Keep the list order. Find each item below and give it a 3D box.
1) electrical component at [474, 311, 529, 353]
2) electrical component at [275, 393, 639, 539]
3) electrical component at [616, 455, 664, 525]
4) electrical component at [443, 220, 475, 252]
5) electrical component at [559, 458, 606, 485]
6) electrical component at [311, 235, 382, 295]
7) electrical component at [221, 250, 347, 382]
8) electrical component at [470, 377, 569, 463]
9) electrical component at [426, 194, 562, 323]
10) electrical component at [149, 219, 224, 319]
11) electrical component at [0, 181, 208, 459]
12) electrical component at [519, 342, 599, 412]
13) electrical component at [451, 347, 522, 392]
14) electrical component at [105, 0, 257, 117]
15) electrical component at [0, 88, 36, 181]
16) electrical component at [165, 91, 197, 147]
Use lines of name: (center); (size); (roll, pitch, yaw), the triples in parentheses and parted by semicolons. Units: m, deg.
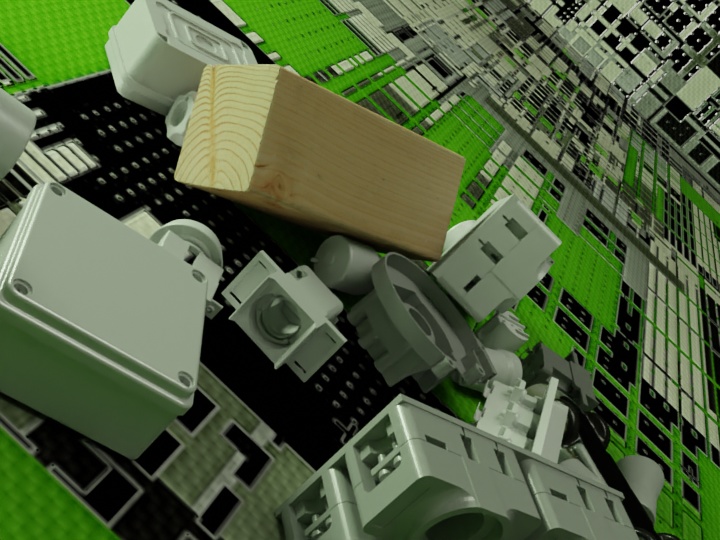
electrical component: (0.114, 0.060, 0.904); (0.040, 0.046, 0.040); (35, 25, -19)
electrical component: (0.062, 0.152, 0.596); (0.186, 0.105, 0.060); (27, 29, -33)
electrical component: (0.226, 0.187, 0.883); (0.044, 0.044, 0.065); (43, 28, -3)
electrical component: (0.108, -0.012, 1.016); (0.045, 0.045, 0.055); (13, 38, -49)
electrical component: (0.163, 0.169, 0.764); (0.040, 0.040, 0.078); (17, 20, -47)
electrical component: (0.000, 0.000, 0.828); (0.078, 0.040, 0.040); (19, 34, -44)
electrical component: (-0.045, 0.028, 0.710); (0.081, 0.042, 0.064); (47, 23, 6)
electrical component: (0.103, 0.127, 0.754); (0.063, 0.078, 0.121); (24, 22, 8)
electrical component: (0.110, -0.007, 0.898); (0.061, 0.089, 0.150); (46, 2, 0)
electrical component: (-0.110, 0.001, 0.647); (0.066, 0.048, 0.055); (37, 32, -15)
electrical component: (-0.138, 0.024, 0.549); (0.109, 0.056, 0.108); (34, 26, -23)
electrical component: (0.167, 0.100, 0.931); (0.064, 0.042, 0.081); (33, 25, -14)
electrical component: (0.100, 0.080, 0.860); (0.046, 0.040, 0.040); (19, 34, -35)
electrical component: (-0.137, -0.158, 0.849); (0.113, 0.057, 0.078); (22, 32, -41)
electrical component: (-0.215, -0.079, 0.601); (0.047, 0.055, 0.055); (33, 26, -32)
electrical component: (-0.114, -0.106, 0.819); (0.062, 0.043, 0.043); (25, 30, -40)
